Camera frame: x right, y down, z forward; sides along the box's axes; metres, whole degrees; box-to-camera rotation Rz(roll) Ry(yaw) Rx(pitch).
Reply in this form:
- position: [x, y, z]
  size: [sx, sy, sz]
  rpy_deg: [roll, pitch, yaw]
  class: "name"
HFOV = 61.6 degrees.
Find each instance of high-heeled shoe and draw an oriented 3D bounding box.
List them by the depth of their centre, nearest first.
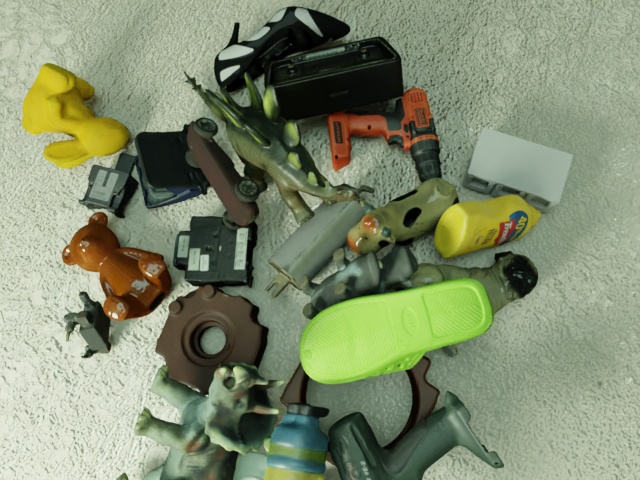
- position: [-0.071, -0.338, 0.982]
  size: [0.249, 0.086, 0.145]
  rpy_deg: [2, 77, 9]
  class: "high-heeled shoe"

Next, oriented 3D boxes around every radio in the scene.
- position: [0.020, -0.281, 0.934]
  size: [0.230, 0.073, 0.131]
  rpy_deg: [-11, 39, 0]
  class: "radio"

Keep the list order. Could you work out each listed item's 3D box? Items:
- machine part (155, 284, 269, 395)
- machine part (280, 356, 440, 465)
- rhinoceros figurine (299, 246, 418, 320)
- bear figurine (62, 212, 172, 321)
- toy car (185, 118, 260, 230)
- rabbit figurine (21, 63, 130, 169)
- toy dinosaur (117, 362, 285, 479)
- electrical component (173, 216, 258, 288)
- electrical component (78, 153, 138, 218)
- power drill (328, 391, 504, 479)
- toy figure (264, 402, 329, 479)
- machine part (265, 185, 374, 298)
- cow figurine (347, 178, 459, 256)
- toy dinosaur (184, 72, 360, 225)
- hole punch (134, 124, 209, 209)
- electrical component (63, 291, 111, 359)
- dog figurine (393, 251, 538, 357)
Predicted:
- position: [-0.172, 0.160, 0.856]
  size: [0.179, 0.056, 0.179]
  rpy_deg: [-1, 75, 3]
  class: "machine part"
- position: [0.059, 0.233, 0.805]
  size: [0.202, 0.087, 0.201]
  rpy_deg: [29, 78, 9]
  class: "machine part"
- position: [0.056, 0.068, 0.804]
  size: [0.190, 0.112, 0.073]
  rpy_deg: [-33, 45, 27]
  class: "rhinoceros figurine"
- position: [-0.337, 0.035, 0.867]
  size: [0.196, 0.132, 0.120]
  rpy_deg: [40, 80, 7]
  class: "bear figurine"
- position: [-0.157, -0.110, 0.866]
  size: [0.053, 0.089, 0.202]
  rpy_deg: [-19, 64, -33]
  class: "toy car"
- position: [-0.429, -0.203, 0.950]
  size: [0.173, 0.122, 0.162]
  rpy_deg: [30, 81, -8]
  class: "rabbit figurine"
- position: [-0.183, 0.322, 0.770]
  size: [0.192, 0.131, 0.404]
  rpy_deg: [20, 103, -7]
  class: "toy dinosaur"
- position: [-0.175, 0.020, 0.895]
  size: [0.134, 0.058, 0.115]
  rpy_deg: [3, 72, 4]
  class: "electrical component"
- position: [-0.364, -0.104, 0.948]
  size: [0.075, 0.047, 0.119]
  rpy_deg: [18, 78, 8]
  class: "electrical component"
- position: [0.130, 0.312, 0.701]
  size: [0.207, 0.086, 0.232]
  rpy_deg: [-31, 74, 3]
  class: "power drill"
- position: [-0.036, 0.299, 0.683]
  size: [0.089, 0.082, 0.180]
  rpy_deg: [16, 70, -25]
  class: "toy figure"
- position: [-0.002, -0.003, 0.881]
  size: [0.079, 0.079, 0.243]
  rpy_deg: [40, 80, 13]
  class: "machine part"
- position: [0.133, -0.034, 0.852]
  size: [0.195, 0.127, 0.085]
  rpy_deg: [-28, 67, -8]
  class: "cow figurine"
- position: [-0.097, -0.167, 0.873]
  size: [0.105, 0.198, 0.472]
  rpy_deg: [-38, 44, -18]
  class: "toy dinosaur"
- position: [-0.262, -0.122, 0.937]
  size: [0.116, 0.092, 0.142]
  rpy_deg: [-8, 68, -30]
  class: "hole punch"
- position: [-0.369, 0.141, 0.856]
  size: [0.045, 0.102, 0.078]
  rpy_deg: [-15, 49, -5]
  class: "electrical component"
- position: [0.227, 0.062, 0.848]
  size: [0.190, 0.121, 0.172]
  rpy_deg: [-39, 78, -22]
  class: "dog figurine"
